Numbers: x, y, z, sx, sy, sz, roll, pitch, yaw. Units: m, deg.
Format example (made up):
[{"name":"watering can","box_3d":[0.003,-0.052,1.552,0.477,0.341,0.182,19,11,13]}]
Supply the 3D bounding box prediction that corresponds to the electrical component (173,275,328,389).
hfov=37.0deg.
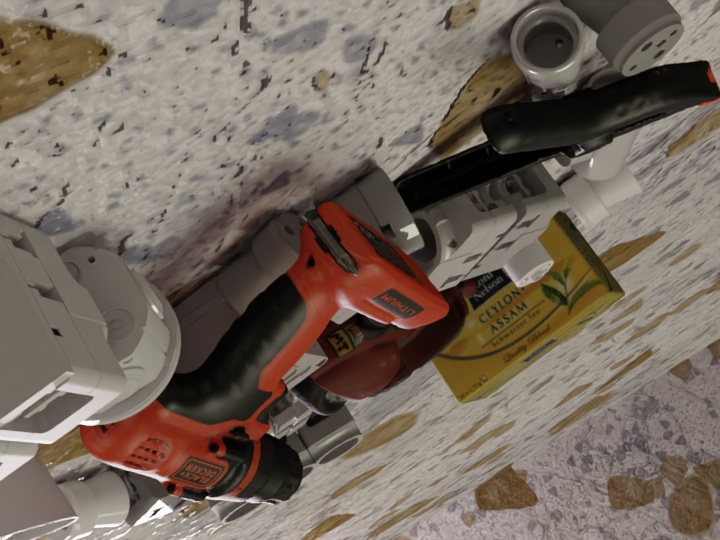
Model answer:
[{"name":"electrical component","box_3d":[-0.081,0.052,0.701,0.078,0.057,0.113,-37,162,11]}]

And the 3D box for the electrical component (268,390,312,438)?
[{"name":"electrical component","box_3d":[-0.075,0.125,0.920,0.055,0.048,0.066,-32,164,-30]}]

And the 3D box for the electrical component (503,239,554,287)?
[{"name":"electrical component","box_3d":[0.122,-0.020,0.848,0.044,0.065,0.044,-30,162,-11]}]

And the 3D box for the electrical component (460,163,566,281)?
[{"name":"electrical component","box_3d":[0.100,-0.040,0.784,0.056,0.050,0.089,-16,156,-43]}]

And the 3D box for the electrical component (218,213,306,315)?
[{"name":"electrical component","box_3d":[-0.050,-0.001,0.638,0.055,0.045,0.045,-43,160,25]}]

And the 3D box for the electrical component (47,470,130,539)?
[{"name":"electrical component","box_3d":[-0.214,0.183,0.834,0.045,0.045,0.055,-44,159,29]}]

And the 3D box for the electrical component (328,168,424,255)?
[{"name":"electrical component","box_3d":[0.005,-0.027,0.653,0.047,0.055,0.055,-29,162,-1]}]

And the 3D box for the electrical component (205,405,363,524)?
[{"name":"electrical component","box_3d":[-0.077,0.169,1.000,0.150,0.061,0.089,-31,162,-8]}]

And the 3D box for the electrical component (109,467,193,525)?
[{"name":"electrical component","box_3d":[-0.151,0.163,0.878,0.089,0.050,0.055,-11,152,-49]}]

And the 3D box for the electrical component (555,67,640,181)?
[{"name":"electrical component","box_3d":[0.156,-0.095,0.747,0.079,0.043,0.077,-19,155,-11]}]

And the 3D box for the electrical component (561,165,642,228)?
[{"name":"electrical component","box_3d":[0.198,-0.067,0.889,0.055,0.045,0.045,-37,162,11]}]

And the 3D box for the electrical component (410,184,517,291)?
[{"name":"electrical component","box_3d":[0.055,-0.024,0.748,0.056,0.050,0.089,-18,156,-41]}]

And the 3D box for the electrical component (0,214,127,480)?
[{"name":"electrical component","box_3d":[-0.189,0.054,0.471,0.150,0.089,0.062,-35,162,6]}]

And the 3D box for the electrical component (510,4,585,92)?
[{"name":"electrical component","box_3d":[0.106,-0.122,0.602,0.040,0.040,0.046,-35,167,6]}]

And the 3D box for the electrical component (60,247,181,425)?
[{"name":"electrical component","box_3d":[-0.133,0.032,0.530,0.080,0.080,0.051,-31,156,-7]}]

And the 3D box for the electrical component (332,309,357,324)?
[{"name":"electrical component","box_3d":[0.000,0.000,0.722,0.066,0.047,0.077,-36,162,6]}]

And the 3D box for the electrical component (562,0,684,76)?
[{"name":"electrical component","box_3d":[0.145,-0.141,0.592,0.045,0.055,0.045,-29,162,-11]}]

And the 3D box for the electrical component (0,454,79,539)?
[{"name":"electrical component","box_3d":[-0.241,0.161,0.700,0.099,0.064,0.099,-30,162,-11]}]
